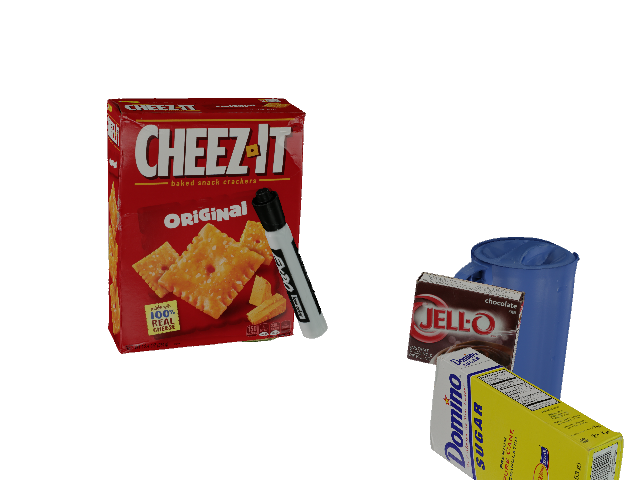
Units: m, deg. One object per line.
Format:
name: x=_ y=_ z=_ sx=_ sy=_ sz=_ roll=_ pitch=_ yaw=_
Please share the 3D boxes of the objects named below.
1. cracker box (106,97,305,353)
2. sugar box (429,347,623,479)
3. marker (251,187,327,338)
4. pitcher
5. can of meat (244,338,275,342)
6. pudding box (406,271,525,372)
cracker box: x=-0.102 y=-0.015 z=0.942 sx=0.164 sy=0.214 sz=0.072 roll=-3 pitch=19 yaw=-20
sugar box: x=0.159 y=0.163 z=0.861 sx=0.048 sy=0.093 sz=0.176 roll=-11 pitch=23 yaw=-34
marker: x=-0.021 y=0.016 z=0.738 sx=0.020 sy=0.121 sz=0.020 roll=-14 pitch=31 yaw=9
pitcher: x=0.247 y=0.125 z=1.371 sx=0.149 sy=0.243 sz=0.144 roll=5 pitch=18 yaw=16
can of meat: x=-0.091 y=0.061 z=1.153 sx=0.102 sy=0.084 sz=0.057 roll=2 pitch=16 yaw=8
pudding box: x=0.152 y=0.088 z=1.117 sx=0.113 sy=0.090 sz=0.039 roll=10 pitch=21 yaw=13
